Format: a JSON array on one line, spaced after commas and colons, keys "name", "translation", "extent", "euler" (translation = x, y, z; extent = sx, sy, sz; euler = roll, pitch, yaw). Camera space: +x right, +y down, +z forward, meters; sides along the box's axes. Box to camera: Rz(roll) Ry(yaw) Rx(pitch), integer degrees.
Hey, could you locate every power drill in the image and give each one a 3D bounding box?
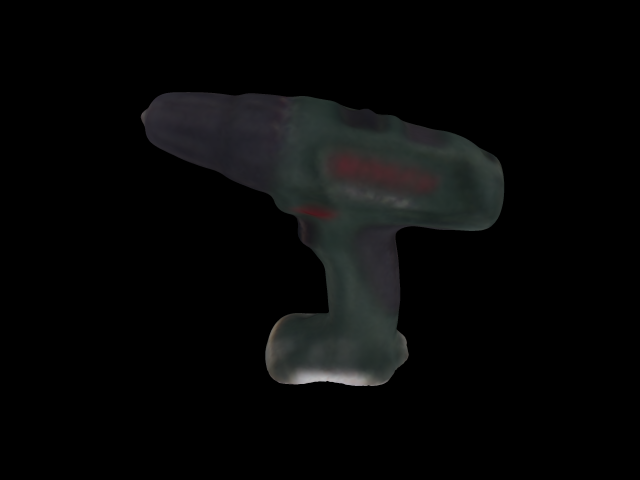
[{"name": "power drill", "translation": [0.004, 0.001, 0.400], "extent": [0.229, 0.208, 0.075], "euler": [0, 32, 0]}]
